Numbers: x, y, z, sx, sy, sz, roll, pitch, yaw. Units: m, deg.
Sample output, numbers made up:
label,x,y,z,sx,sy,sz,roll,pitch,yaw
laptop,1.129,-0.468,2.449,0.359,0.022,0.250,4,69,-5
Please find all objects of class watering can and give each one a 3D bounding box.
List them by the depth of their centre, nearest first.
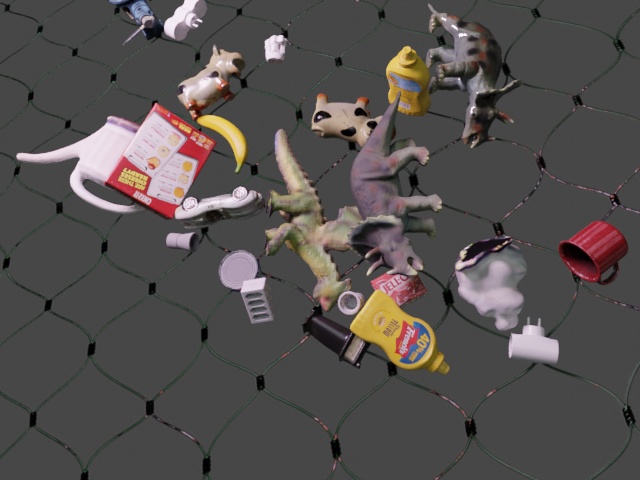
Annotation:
label,x,y,z,sx,sy,sz,roll,pitch,yaw
watering can,-0.524,-0.200,1.232,0.348,0.103,0.227,26,75,1

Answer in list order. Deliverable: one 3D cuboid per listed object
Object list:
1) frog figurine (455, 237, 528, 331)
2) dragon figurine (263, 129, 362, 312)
label,x,y,z,sx,sy,sz,roll,pitch,yaw
frog figurine,0.333,0.082,0.973,0.138,0.123,0.158,-31,101,-11
dragon figurine,0.003,-0.055,1.102,0.243,0.120,0.417,6,69,-5
